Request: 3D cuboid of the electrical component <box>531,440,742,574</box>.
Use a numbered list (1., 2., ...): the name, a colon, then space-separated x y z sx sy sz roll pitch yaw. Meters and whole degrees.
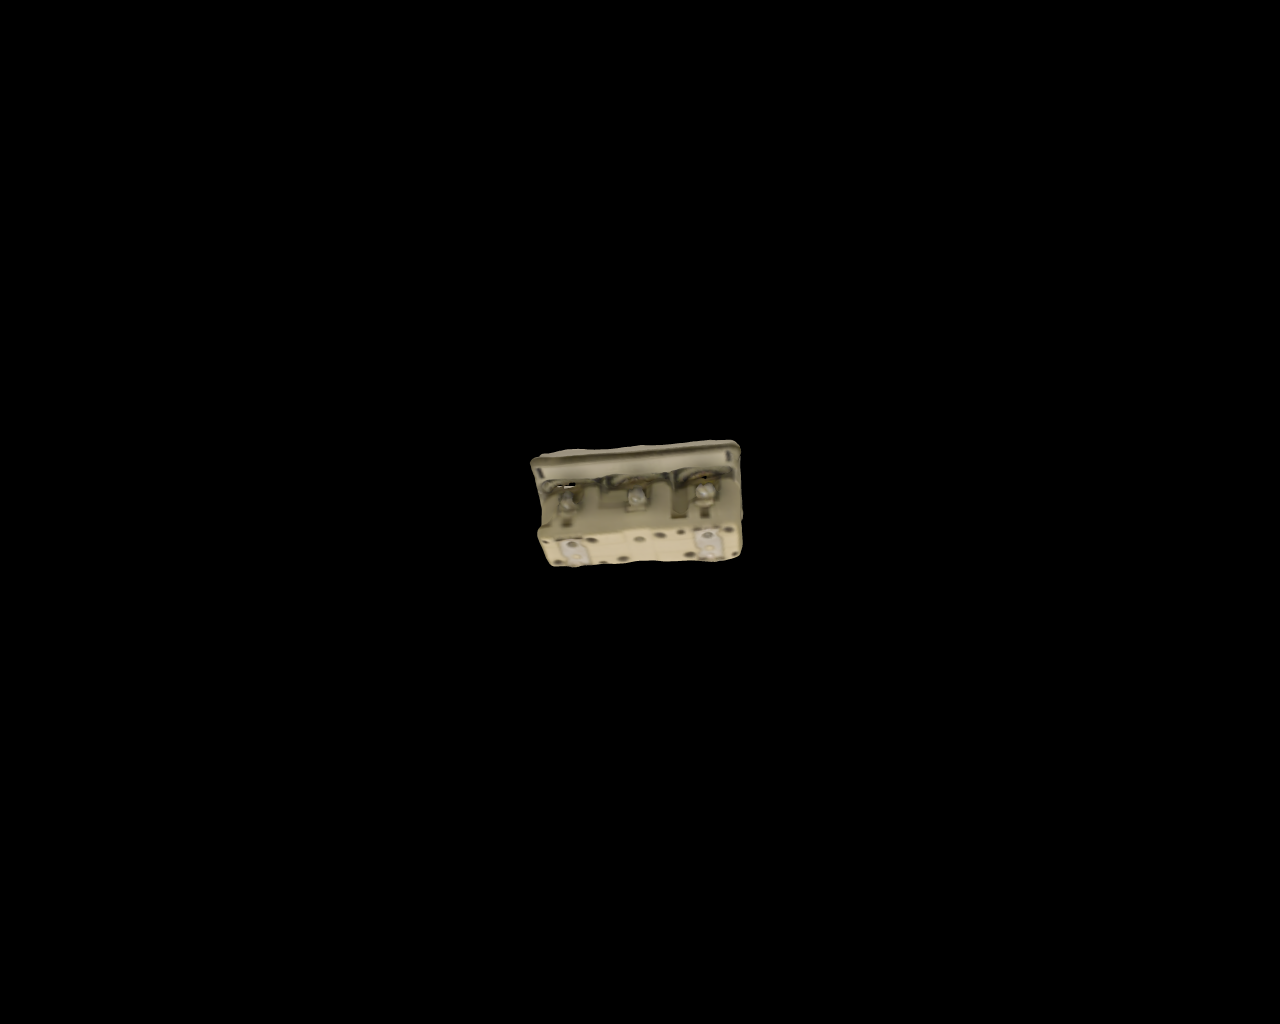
1. electrical component: 0.001 -0.003 0.650 0.121 0.063 0.078 -3 -32 5
